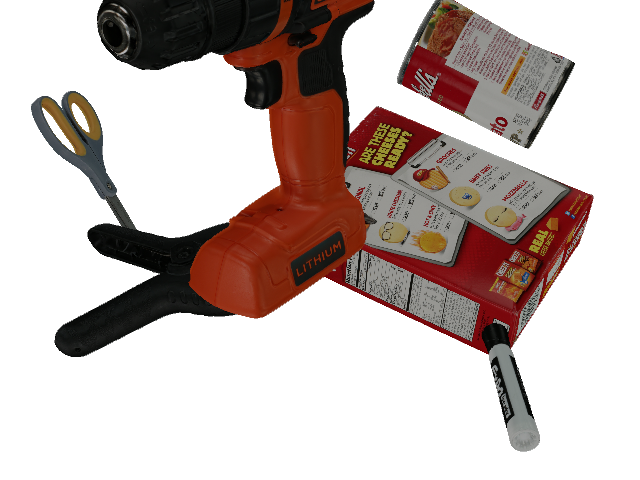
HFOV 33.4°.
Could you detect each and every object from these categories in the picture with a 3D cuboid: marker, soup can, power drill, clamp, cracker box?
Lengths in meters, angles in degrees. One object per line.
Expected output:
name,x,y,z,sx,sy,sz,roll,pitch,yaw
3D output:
marker,0.126,0.094,0.717,0.020,0.020,0.121,0,31,-2
soup can,0.113,-0.115,0.730,0.102,0.068,0.068,28,3,6
power drill,-0.027,-0.059,0.512,0.057,0.188,0.184,25,38,31
clamp,-0.094,0.029,0.707,0.172,0.120,0.039,-4,-44,18
cracker box,0.099,-0.011,0.909,0.214,0.072,0.164,24,49,20

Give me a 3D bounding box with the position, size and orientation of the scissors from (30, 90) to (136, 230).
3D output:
scissors,-0.213,-0.068,1.063,0.016,0.201,0.096,-24,28,24
